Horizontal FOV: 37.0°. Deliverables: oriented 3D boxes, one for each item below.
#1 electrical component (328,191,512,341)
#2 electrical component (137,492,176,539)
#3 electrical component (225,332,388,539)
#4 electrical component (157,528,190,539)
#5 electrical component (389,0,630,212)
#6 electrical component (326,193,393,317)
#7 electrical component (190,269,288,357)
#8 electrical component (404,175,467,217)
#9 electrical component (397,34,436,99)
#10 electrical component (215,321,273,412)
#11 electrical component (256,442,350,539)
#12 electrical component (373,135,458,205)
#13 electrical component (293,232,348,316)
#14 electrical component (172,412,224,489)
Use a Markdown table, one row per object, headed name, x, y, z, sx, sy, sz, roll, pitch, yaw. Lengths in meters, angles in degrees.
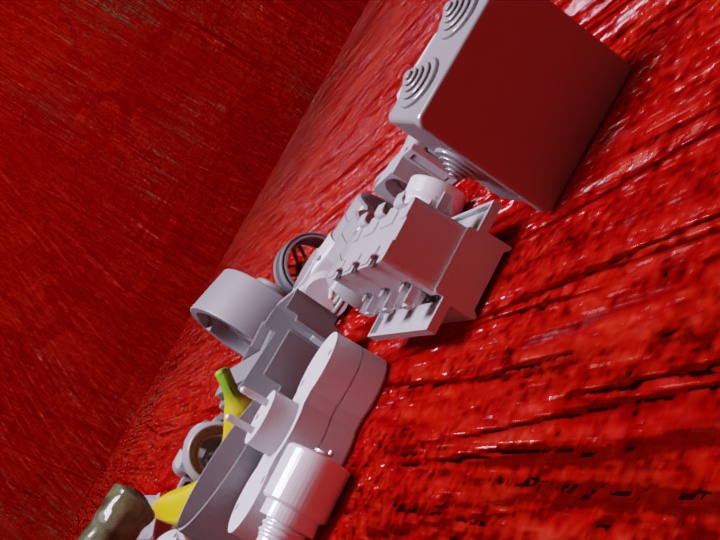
| name | x | y | z | sx | sy | sz | roll | pitch | yaw |
| --- | --- | --- | --- | --- | --- | --- | --- | --- | --- |
| electrical component | 0.029 | -0.003 | 0.618 | 0.078 | 0.063 | 0.121 | -61 | 10 | -12 |
| electrical component | -0.219 | 0.266 | 1.042 | 0.121 | 0.079 | 0.063 | -135 | 46 | -80 |
| electrical component | -0.046 | 0.099 | 0.661 | 0.138 | 0.074 | 0.052 | -62 | 10 | -15 |
| electrical component | -0.141 | 0.226 | 0.866 | 0.046 | 0.040 | 0.040 | -38 | 22 | 50 |
| electrical component | 0.074 | -0.090 | 0.548 | 0.099 | 0.100 | 0.048 | -60 | 23 | -3 |
| electrical component | 0.000 | 0.000 | 0.784 | 0.073 | 0.052 | 0.138 | -56 | 10 | 19 |
| electrical component | -0.094 | 0.042 | 0.985 | 0.060 | 0.108 | 0.108 | -56 | 8 | -17 |
| electrical component | 0.044 | -0.034 | 0.709 | 0.046 | 0.040 | 0.040 | -66 | 11 | -10 |
| electrical component | 0.069 | -0.104 | 0.656 | 0.047 | 0.083 | 0.075 | -57 | 10 | 14 |
| electrical component | -0.068 | 0.083 | 0.855 | 0.096 | 0.061 | 0.061 | -44 | 18 | 57 |
| electrical component | -0.037 | 0.134 | 0.607 | 0.078 | 0.040 | 0.040 | -62 | 10 | -15 |
| electrical component | 0.048 | -0.079 | 0.814 | 0.063 | 0.042 | 0.081 | -61 | 10 | -20 |
| electrical component | -0.028 | 0.016 | 0.899 | 0.077 | 0.044 | 0.079 | -57 | 10 | 17 |
| electrical component | -0.128 | 0.162 | 0.934 | 0.078 | 0.058 | 0.057 | -63 | 8 | -22 |
